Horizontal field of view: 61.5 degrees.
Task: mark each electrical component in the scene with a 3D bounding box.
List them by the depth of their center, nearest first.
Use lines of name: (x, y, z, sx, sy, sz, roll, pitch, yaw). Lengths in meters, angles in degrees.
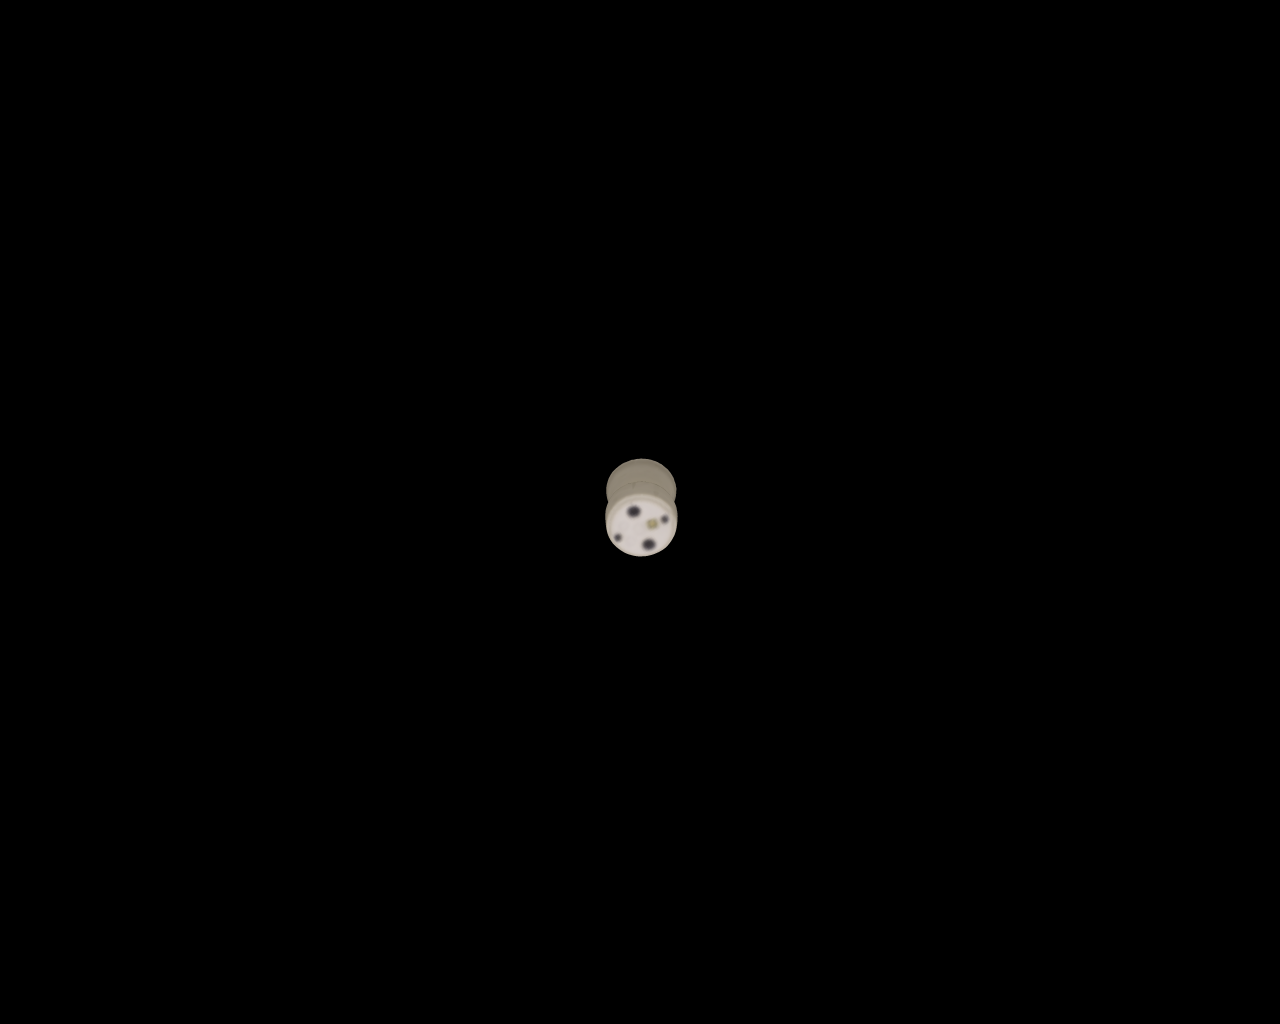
electrical component: (0.001, -0.003, 0.650, 0.045, 0.044, 0.055, 0, 25, 0)
